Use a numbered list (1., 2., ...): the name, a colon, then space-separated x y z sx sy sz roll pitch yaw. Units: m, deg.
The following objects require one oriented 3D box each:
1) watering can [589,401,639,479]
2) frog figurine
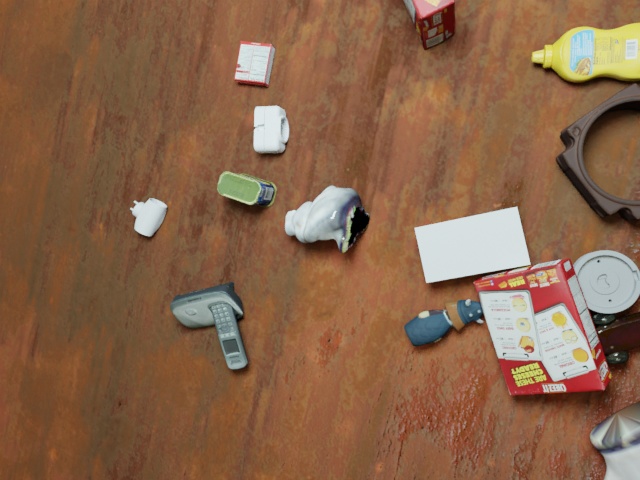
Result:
1. watering can: 0.612 0.355 0.846 0.345 0.104 0.226 -37 79 12
2. frog figurine: 0.003 -0.052 1.030 0.160 0.120 0.140 16 61 24
